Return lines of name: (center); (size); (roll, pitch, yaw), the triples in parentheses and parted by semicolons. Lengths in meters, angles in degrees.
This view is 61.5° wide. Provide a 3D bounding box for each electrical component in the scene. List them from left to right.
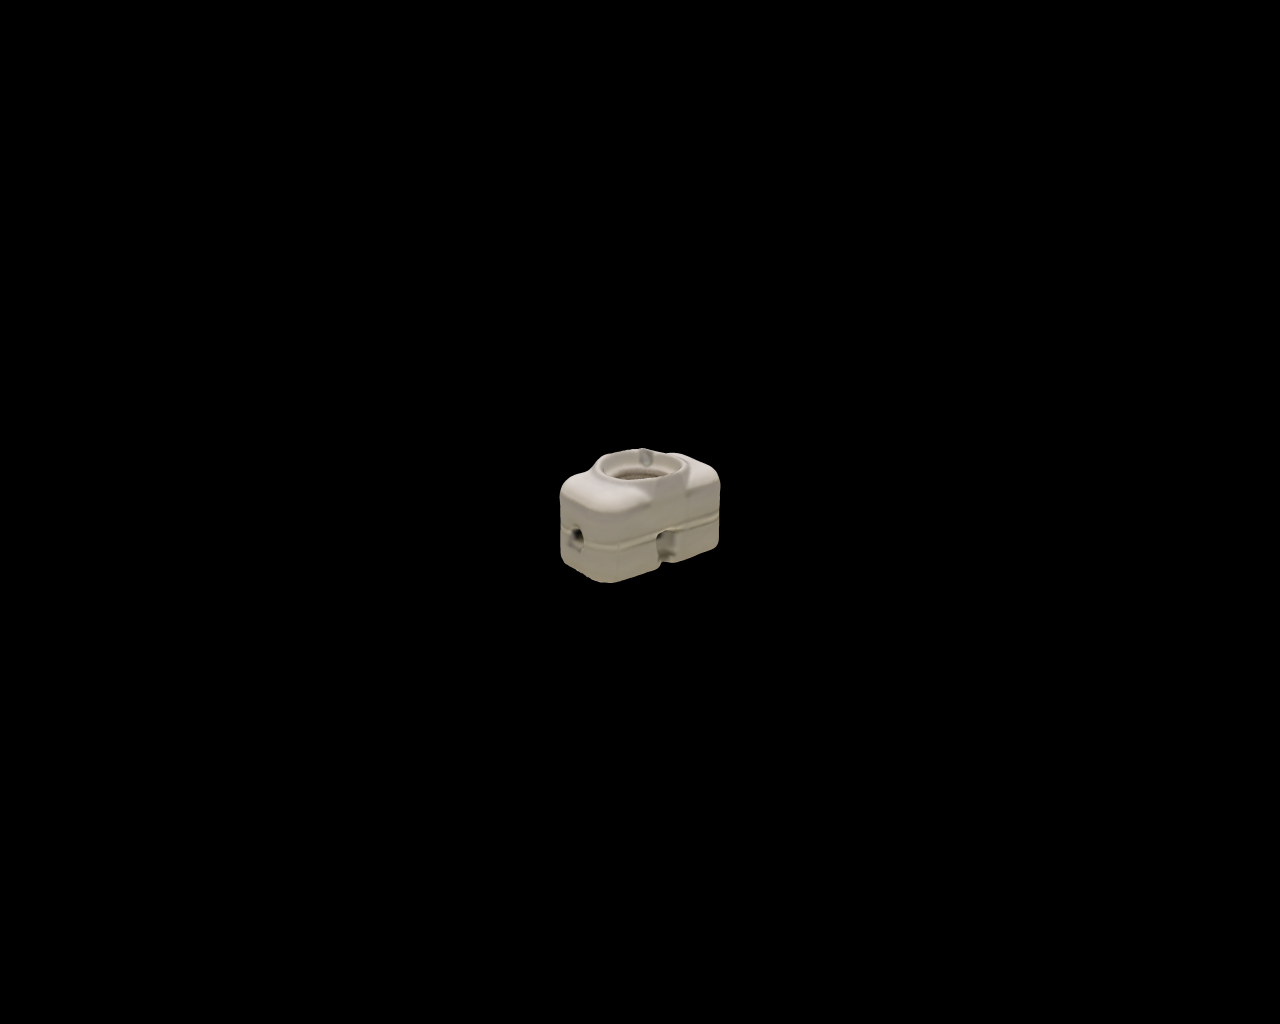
electrical component: (0.001, -0.003, 0.650); (0.095, 0.059, 0.054); (-16, 27, -34)
